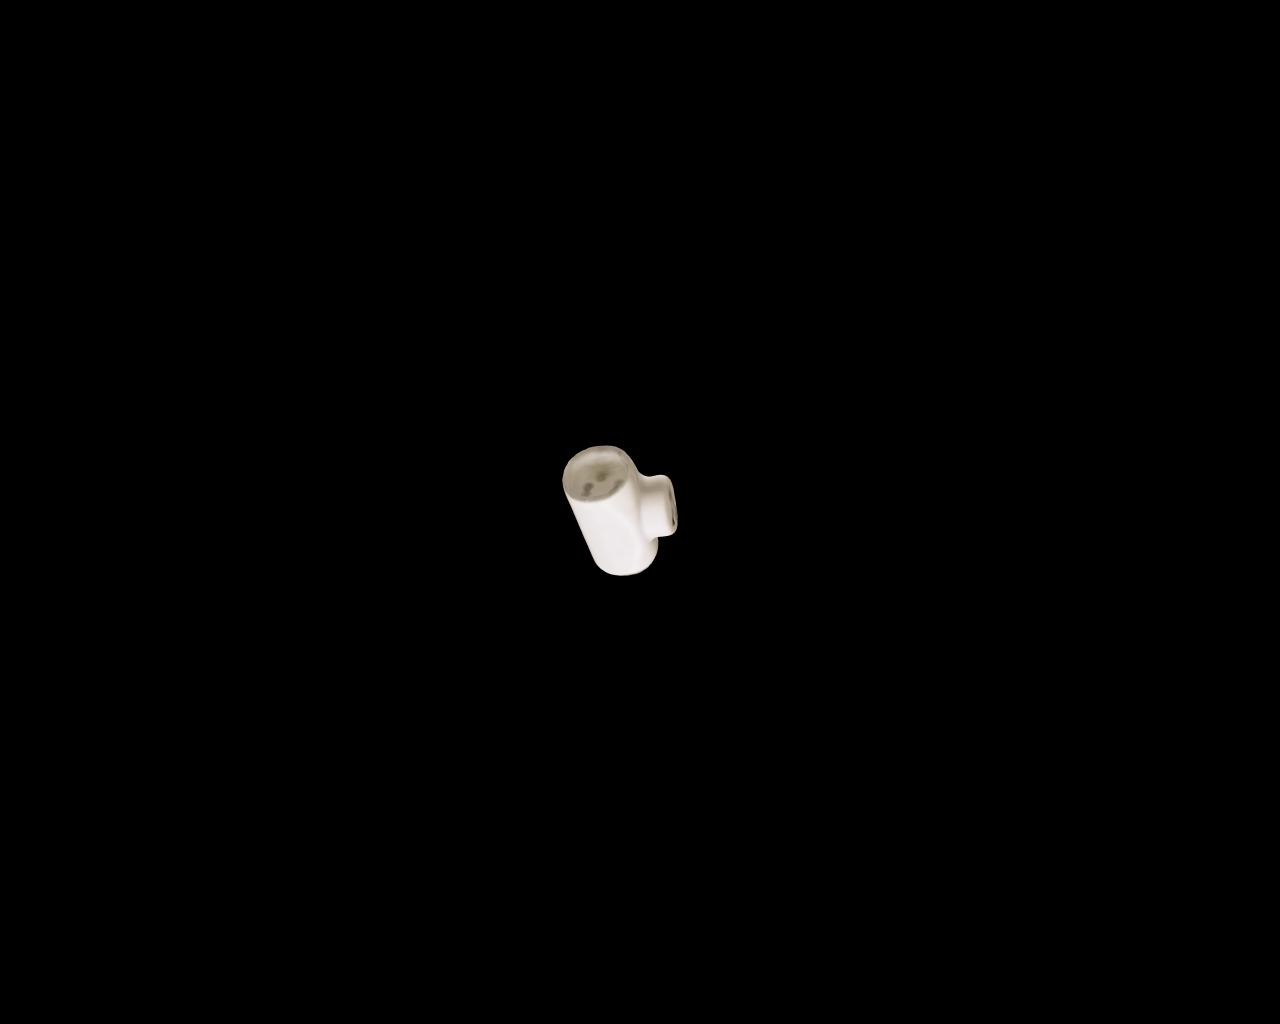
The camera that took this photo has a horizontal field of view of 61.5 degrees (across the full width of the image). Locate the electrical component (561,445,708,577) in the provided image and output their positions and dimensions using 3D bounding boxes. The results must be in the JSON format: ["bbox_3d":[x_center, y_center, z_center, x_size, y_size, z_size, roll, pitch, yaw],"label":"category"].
[{"bbox_3d":[0.001,-0.003,0.650,0.079,0.044,0.077,-8,-39,10],"label":"electrical component"}]
